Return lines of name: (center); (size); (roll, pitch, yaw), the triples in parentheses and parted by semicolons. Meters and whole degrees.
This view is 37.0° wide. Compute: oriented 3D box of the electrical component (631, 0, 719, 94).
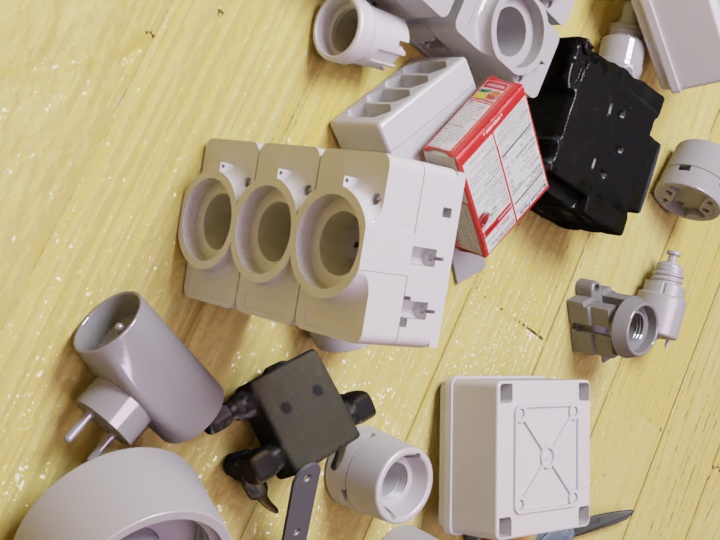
electrical component: (0.249, -0.209, 0.811); (0.108, 0.056, 0.108); (60, 39, -31)

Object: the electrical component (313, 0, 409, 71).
electrical component: (0.002, -0.140, 0.641); (0.046, 0.040, 0.040); (5, 95, -47)

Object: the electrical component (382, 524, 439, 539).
electrical component: (0.042, 0.208, 0.733); (0.055, 0.047, 0.055); (-9, 103, -40)

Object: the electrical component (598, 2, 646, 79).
electrical component: (0.199, -0.171, 0.811); (0.035, 0.035, 0.061); (16, 84, -42)

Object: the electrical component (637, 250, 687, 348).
electrical component: (0.249, 0.023, 0.885); (0.040, 0.040, 0.078); (19, 86, -42)

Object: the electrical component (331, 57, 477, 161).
electrical component: (0.037, -0.081, 0.676); (0.083, 0.047, 0.075); (-41, 122, -28)

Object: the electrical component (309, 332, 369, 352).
electrical component: (0.000, 0.000, 0.660); (0.079, 0.044, 0.077); (-25, 113, -36)

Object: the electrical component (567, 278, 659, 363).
electrical component: (0.196, 0.041, 0.832); (0.048, 0.055, 0.066); (-25, 113, -36)

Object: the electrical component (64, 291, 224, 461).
electrical component: (-0.122, 0.065, 0.566); (0.079, 0.043, 0.077); (-51, 126, -22)

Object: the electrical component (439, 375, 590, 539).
electrical component: (0.111, 0.130, 0.762); (0.109, 0.056, 0.108); (5, 84, -43)

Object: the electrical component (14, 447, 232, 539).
electrical component: (-0.117, 0.153, 0.553); (0.108, 0.060, 0.108); (-21, 129, -28)

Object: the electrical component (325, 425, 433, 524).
electrical component: (0.014, 0.133, 0.694); (0.055, 0.047, 0.055); (-9, 103, -40)

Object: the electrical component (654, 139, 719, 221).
electrical component: (0.276, -0.075, 0.883); (0.055, 0.055, 0.047); (42, 67, -38)

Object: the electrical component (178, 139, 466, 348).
electrical component: (-0.027, -0.017, 0.563); (0.062, 0.150, 0.089); (7, 93, -43)

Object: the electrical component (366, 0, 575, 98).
electrical component: (0.059, -0.197, 0.666); (0.186, 0.060, 0.105); (31, 77, -40)
